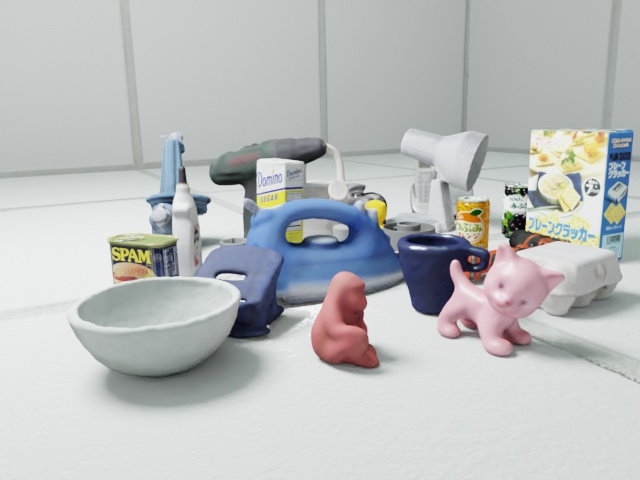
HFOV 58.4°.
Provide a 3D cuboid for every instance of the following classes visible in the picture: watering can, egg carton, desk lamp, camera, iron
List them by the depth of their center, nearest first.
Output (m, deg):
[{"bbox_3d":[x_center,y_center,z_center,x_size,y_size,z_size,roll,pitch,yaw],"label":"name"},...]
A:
[{"bbox_3d":[0.320,0.048,0.754,0.151,0.069,0.107,-10,16,-36],"label":"egg carton"},{"bbox_3d":[0.008,0.003,0.817,0.259,0.141,0.118,-6,14,-20],"label":"iron"},{"bbox_3d":[0.009,-0.091,1.113,0.101,0.194,0.172,-12,17,-40],"label":"watering can"},{"bbox_3d":[0.246,-0.127,1.208,0.202,0.213,0.118,6,15,28],"label":"desk lamp"},{"bbox_3d":[0.094,-0.074,1.243,0.137,0.101,0.142,-13,17,-42],"label":"camera"}]

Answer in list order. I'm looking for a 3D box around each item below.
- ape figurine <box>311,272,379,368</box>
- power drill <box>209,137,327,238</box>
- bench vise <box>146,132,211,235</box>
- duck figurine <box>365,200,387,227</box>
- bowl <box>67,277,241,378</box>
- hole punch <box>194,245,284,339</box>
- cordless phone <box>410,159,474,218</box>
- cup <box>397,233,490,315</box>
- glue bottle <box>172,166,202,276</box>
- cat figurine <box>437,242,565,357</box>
[{"bbox_3d":[0.028,0.079,0.592,0.076,0.092,0.078,4,14,22],"label":"ape figurine"},{"bbox_3d":[-0.093,-0.085,1.065,0.229,0.208,0.076,3,13,17],"label":"power drill"},{"bbox_3d":[-0.258,-0.085,1.055,0.122,0.220,0.207,-5,13,-17],"label":"bench vise"},{"bbox_3d":[0.110,-0.033,1.094,0.104,0.086,0.078,7,15,32],"label":"duck figurine"},{"bbox_3d":[-0.162,0.093,0.583,0.167,0.075,0.167,-1,13,1],"label":"bowl"},{"bbox_3d":[-0.100,0.059,0.691,0.108,0.091,0.101,3,13,17],"label":"hole punch"},{"bbox_3d":[0.286,-0.143,1.343,0.147,0.185,0.094,0,13,5],"label":"cordless phone"},{"bbox_3d":[0.155,0.046,0.720,0.117,0.095,0.092,7,15,33],"label":"cup"},{"bbox_3d":[-0.216,-0.031,0.918,0.037,0.173,0.078,-2,13,-2],"label":"glue bottle"},{"bbox_3d":[0.191,0.056,0.619,0.067,0.118,0.127,-12,16,-39],"label":"cat figurine"}]
